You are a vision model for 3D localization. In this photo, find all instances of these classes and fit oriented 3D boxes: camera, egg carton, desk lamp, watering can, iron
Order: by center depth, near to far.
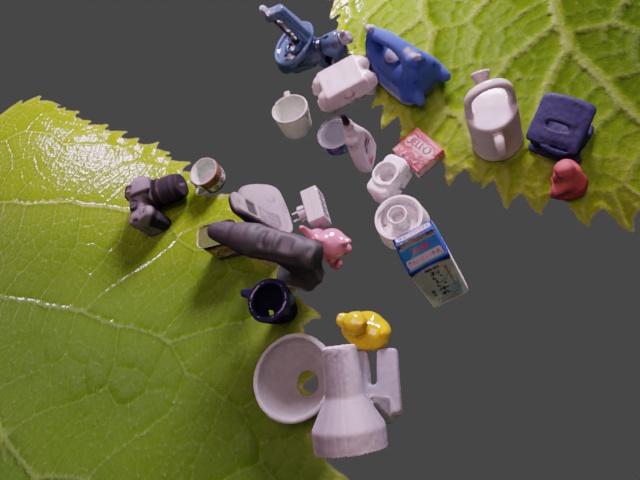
[{"bbox_3d":[0.061,0.267,0.967,0.117,0.214,0.203,-11,64,19],"label":"desk lamp"},{"bbox_3d":[0.324,-0.246,1.094,0.101,0.195,0.172,-35,58,6],"label":"watering can"},{"bbox_3d":[0.163,-0.414,1.271,0.118,0.142,0.257,-44,58,0],"label":"iron"},{"bbox_3d":[0.057,-0.362,1.336,0.150,0.070,0.107,-26,60,11],"label":"egg carton"},{"bbox_3d":[-0.399,-0.105,1.401,0.136,0.101,0.143,-18,61,16],"label":"camera"}]

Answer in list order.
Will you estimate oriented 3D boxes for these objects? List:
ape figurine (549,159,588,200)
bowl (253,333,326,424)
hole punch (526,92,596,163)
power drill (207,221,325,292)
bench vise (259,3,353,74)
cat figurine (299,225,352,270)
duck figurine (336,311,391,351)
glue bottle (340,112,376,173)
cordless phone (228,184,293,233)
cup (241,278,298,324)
[{"bbox_3d":[0.447,-0.115,1.042,0.076,0.092,0.078,39,86,32],"label":"ape figurine"},{"bbox_3d":[-0.038,0.268,1.091,0.167,0.075,0.167,-9,64,20],"label":"bowl"},{"bbox_3d":[0.456,-0.211,1.082,0.108,0.091,0.101,28,81,31],"label":"hole punch"},{"bbox_3d":[-0.086,0.031,1.140,0.228,0.209,0.076,8,71,26],"label":"power drill"},{"bbox_3d":[-0.035,-0.487,1.344,0.207,0.220,0.121,-17,62,16],"label":"bench vise"},{"bbox_3d":[0.011,0.004,1.163,0.127,0.118,0.067,29,81,31],"label":"cat figurine"},{"bbox_3d":[0.078,0.164,1.081,0.104,0.086,0.077,14,74,28],"label":"duck figurine"},{"bbox_3d":[0.075,-0.213,1.200,0.037,0.174,0.078,-2,67,23],"label":"glue bottle"},{"bbox_3d":[-0.142,-0.077,1.227,0.094,0.185,0.147,-30,59,9],"label":"cordless phone"},{"bbox_3d":[-0.098,0.132,1.167,0.117,0.095,0.092,12,73,28],"label":"cup"}]
